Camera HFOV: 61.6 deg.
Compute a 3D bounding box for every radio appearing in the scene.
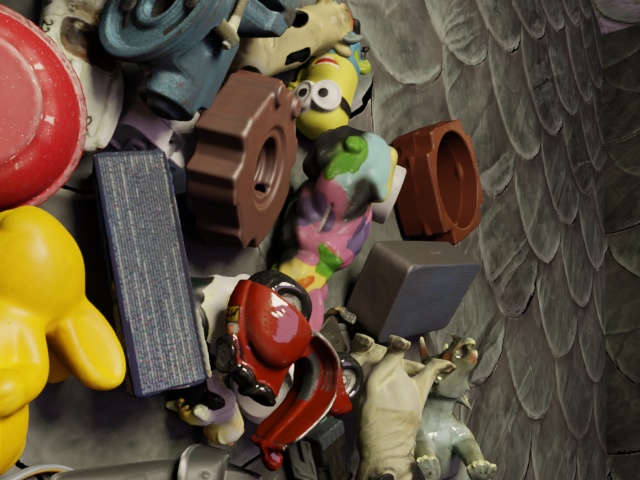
[{"bbox_3d":[0.143,0.074,0.808,0.229,0.073,0.131,2,117,-50],"label":"radio"}]

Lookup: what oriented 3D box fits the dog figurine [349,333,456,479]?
[{"bbox_3d":[0.068,0.227,0.674,0.121,0.172,0.190,25,71,-9],"label":"dog figurine"}]

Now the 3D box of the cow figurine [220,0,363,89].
[{"bbox_3d":[-0.039,-0.233,0.616,0.195,0.127,0.085,-38,118,-45],"label":"cow figurine"}]

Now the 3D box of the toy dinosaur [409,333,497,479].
[{"bbox_3d":[0.191,0.330,0.807,0.192,0.131,0.404,-99,175,-65],"label":"toy dinosaur"}]

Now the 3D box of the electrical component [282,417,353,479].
[{"bbox_3d":[-0.012,0.231,0.631,0.048,0.075,0.119,-19,97,-52],"label":"electrical component"}]

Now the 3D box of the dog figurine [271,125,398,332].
[{"bbox_3d":[-0.001,-0.002,0.609,0.108,0.191,0.219,25,53,0],"label":"dog figurine"}]

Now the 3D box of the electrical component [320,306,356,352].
[{"bbox_3d":[0.009,0.130,0.692,0.102,0.045,0.078,-38,114,-47],"label":"electrical component"}]

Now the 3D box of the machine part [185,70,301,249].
[{"bbox_3d":[-0.072,-0.077,0.548,0.179,0.056,0.179,15,90,-78],"label":"machine part"}]

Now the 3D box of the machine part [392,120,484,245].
[{"bbox_3d":[0.206,-0.100,0.946,0.201,0.087,0.201,-31,108,-50],"label":"machine part"}]

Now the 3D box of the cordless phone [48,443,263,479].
[{"bbox_3d":[-0.145,0.254,0.451,0.184,0.089,0.146,17,73,-46],"label":"cordless phone"}]

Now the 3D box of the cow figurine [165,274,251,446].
[{"bbox_3d":[-0.113,0.116,0.519,0.098,0.068,0.167,9,75,-46],"label":"cow figurine"}]

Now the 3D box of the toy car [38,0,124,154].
[{"bbox_3d":[-0.201,-0.172,0.456,0.073,0.056,0.201,19,70,-49],"label":"toy car"}]

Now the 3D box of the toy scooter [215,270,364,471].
[{"bbox_3d":[-0.037,0.126,0.495,0.183,0.075,0.135,53,54,-25],"label":"toy scooter"}]

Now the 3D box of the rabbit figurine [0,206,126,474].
[{"bbox_3d":[-0.209,0.064,0.362,0.162,0.122,0.173,44,52,-46],"label":"rabbit figurine"}]

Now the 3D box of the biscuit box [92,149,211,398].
[{"bbox_3d":[-0.147,0.025,0.456,0.063,0.059,0.202,-8,81,-27],"label":"biscuit box"}]

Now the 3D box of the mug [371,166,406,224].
[{"bbox_3d":[0.051,-0.074,0.739,0.107,0.109,0.081,25,62,0],"label":"mug"}]

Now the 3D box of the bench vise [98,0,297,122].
[{"bbox_3d":[-0.110,-0.223,0.415,0.223,0.129,0.240,-59,146,-6],"label":"bench vise"}]

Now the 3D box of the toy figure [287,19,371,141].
[{"bbox_3d":[0.018,-0.215,0.724,0.089,0.082,0.180,43,51,-38],"label":"toy figure"}]
